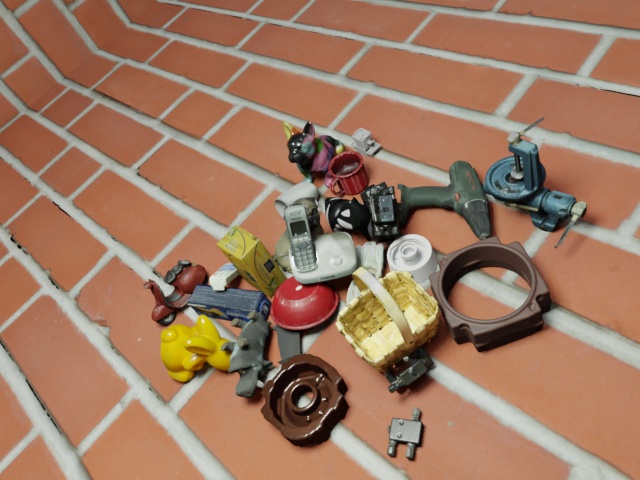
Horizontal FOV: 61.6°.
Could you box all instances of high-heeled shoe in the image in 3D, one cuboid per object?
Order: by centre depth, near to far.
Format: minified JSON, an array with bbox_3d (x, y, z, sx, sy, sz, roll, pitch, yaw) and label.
[{"bbox_3d":[0.048,-0.082,1.291,0.086,0.145,0.249,-40,40,-7],"label":"high-heeled shoe"}]

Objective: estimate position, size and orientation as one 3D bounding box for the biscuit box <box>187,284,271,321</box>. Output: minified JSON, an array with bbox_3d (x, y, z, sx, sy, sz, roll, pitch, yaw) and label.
[{"bbox_3d":[-0.216,0.154,1.291,0.203,0.059,0.063,4,54,28],"label":"biscuit box"}]

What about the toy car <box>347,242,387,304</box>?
[{"bbox_3d":[0.105,0.086,1.202,0.074,0.056,0.202,-6,52,21],"label":"toy car"}]

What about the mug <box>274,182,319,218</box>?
[{"bbox_3d":[-0.048,-0.102,1.408,0.110,0.080,0.107,22,56,41],"label":"mug"}]

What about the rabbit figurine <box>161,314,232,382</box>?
[{"bbox_3d":[-0.260,0.238,1.203,0.173,0.162,0.122,12,46,11],"label":"rabbit figurine"}]

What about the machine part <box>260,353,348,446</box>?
[{"bbox_3d":[-0.030,0.319,1.078,0.179,0.056,0.179,-13,48,15],"label":"machine part"}]

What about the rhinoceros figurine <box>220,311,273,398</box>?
[{"bbox_3d":[-0.153,0.246,1.161,0.073,0.112,0.190,-23,37,26],"label":"rhinoceros figurine"}]

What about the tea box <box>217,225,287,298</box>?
[{"bbox_3d":[-0.159,0.053,1.273,0.098,0.169,0.068,28,67,40],"label":"tea box"}]

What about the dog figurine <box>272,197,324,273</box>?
[{"bbox_3d":[-0.064,-0.014,1.269,0.172,0.190,0.121,-26,47,6],"label":"dog figurine"}]

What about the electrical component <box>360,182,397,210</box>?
[{"bbox_3d":[0.143,-0.108,1.347,0.075,0.047,0.119,-24,49,4],"label":"electrical component"}]

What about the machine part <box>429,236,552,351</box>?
[{"bbox_3d":[0.333,0.102,1.066,0.201,0.087,0.201,-23,48,8],"label":"machine part"}]

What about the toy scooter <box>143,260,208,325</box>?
[{"bbox_3d":[-0.369,0.115,1.343,0.075,0.135,0.184,22,64,38],"label":"toy scooter"}]

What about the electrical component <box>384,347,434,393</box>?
[{"bbox_3d":[0.170,0.251,1.036,0.102,0.078,0.045,-37,72,1],"label":"electrical component"}]

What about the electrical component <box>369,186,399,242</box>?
[{"bbox_3d":[0.145,-0.059,1.221,0.058,0.134,0.115,-7,83,2],"label":"electrical component"}]

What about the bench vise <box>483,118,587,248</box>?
[{"bbox_3d":[0.428,-0.121,1.094,0.129,0.240,0.224,-41,47,-9],"label":"bench vise"}]

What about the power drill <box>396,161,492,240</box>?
[{"bbox_3d":[0.281,-0.083,1.242,0.207,0.085,0.232,-11,49,22],"label":"power drill"}]

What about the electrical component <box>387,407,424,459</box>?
[{"bbox_3d":[0.156,0.352,0.988,0.063,0.021,0.094,1,55,26],"label":"electrical component"}]

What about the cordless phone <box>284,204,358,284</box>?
[{"bbox_3d":[-0.002,-0.003,1.166,0.147,0.184,0.089,-12,26,0],"label":"cordless phone"}]

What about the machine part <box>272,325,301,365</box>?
[{"bbox_3d":[-0.064,0.215,1.190,0.084,0.039,0.139,-11,48,10],"label":"machine part"}]

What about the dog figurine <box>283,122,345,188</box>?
[{"bbox_3d":[-0.017,-0.247,1.416,0.109,0.219,0.191,10,59,27],"label":"dog figurine"}]
